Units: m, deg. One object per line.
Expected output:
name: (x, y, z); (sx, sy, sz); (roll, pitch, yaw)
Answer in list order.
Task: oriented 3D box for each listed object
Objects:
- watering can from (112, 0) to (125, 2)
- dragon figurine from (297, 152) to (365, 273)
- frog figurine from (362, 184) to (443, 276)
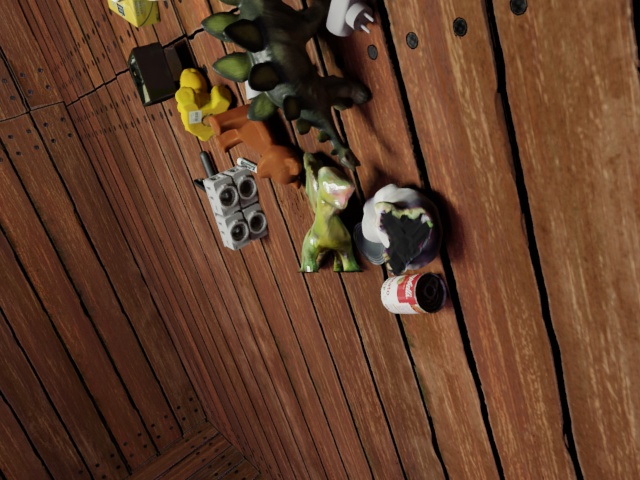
watering can: (-0.262, -0.507, 0.908); (0.348, 0.227, 0.102); (10, 142, 54)
dragon figurine: (0.003, -0.051, 1.006); (0.409, 0.122, 0.243); (167, 99, -79)
frog figurine: (0.132, -0.024, 0.842); (0.137, 0.122, 0.161); (56, -173, -8)
